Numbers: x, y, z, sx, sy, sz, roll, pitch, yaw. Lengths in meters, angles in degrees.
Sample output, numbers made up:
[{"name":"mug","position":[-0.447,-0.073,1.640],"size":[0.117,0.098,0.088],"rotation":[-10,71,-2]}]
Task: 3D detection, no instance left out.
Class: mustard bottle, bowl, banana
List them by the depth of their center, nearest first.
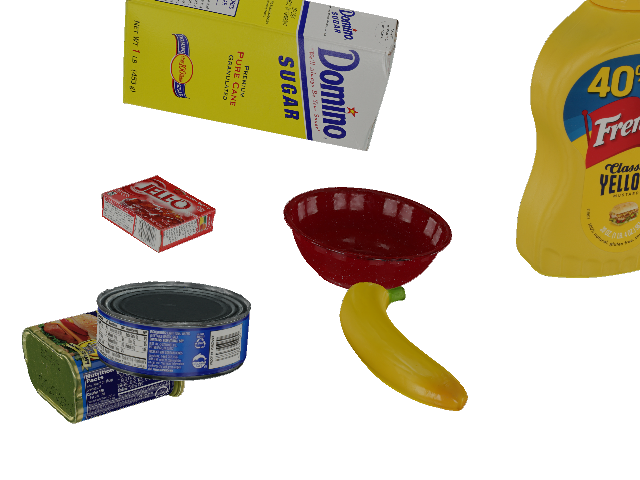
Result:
[{"name":"mustard bottle","position":[0.166,-0.074,0.605],"size":[0.096,0.192,0.058],"rotation":[-7,28,-11]},{"name":"banana","position":[0.054,0.073,0.824],"size":[0.069,0.037,0.198],"rotation":[-5,24,-8]},{"name":"bowl","position":[0.042,0.005,1.022],"size":[0.162,0.055,0.162],"rotation":[6,24,-3]}]

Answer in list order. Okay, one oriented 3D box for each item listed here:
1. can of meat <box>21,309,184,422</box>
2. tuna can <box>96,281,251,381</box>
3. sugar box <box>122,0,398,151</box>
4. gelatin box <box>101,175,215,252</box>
[{"name":"can of meat","position":[-0.162,0.088,0.786],"size":[0.083,0.057,0.102],"rotation":[-14,21,-34]},{"name":"tuna can","position":[-0.083,0.050,0.600],"size":[0.086,0.034,0.086],"rotation":[4,12,-1]},{"name":"sugar box","position":[-0.043,-0.120,0.723],"size":[0.176,0.048,0.093],"rotation":[12,-40,-1]},{"name":"gelatin box","position":[-0.161,-0.028,1.053],"size":[0.089,0.030,0.073],"rotation":[30,35,31]}]
